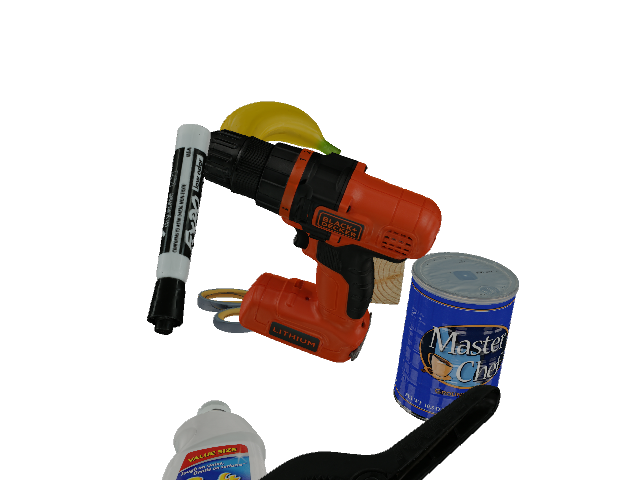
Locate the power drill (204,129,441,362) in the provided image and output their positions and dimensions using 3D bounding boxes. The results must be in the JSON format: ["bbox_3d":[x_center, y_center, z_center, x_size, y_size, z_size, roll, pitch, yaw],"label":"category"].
[{"bbox_3d":[-0.015,0.007,0.813,0.184,0.057,0.188,21,-38,6],"label":"power drill"}]

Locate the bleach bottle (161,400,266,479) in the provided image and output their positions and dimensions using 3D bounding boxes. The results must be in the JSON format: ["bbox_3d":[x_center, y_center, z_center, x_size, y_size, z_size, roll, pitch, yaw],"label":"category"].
[{"bbox_3d":[-0.089,0.208,0.823,0.102,0.068,0.251,-3,27,-4],"label":"bleach bottle"}]

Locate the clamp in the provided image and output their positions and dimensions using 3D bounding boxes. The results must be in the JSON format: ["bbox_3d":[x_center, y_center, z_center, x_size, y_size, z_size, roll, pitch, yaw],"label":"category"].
[{"bbox_3d":[0.036,0.153,0.650,0.210,0.036,0.164,-7,30,2],"label":"clamp"}]

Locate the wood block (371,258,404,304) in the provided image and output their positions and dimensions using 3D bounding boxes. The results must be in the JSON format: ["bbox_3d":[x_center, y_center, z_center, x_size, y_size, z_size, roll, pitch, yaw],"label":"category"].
[{"bbox_3d":[0.070,0.002,1.543,0.091,0.090,0.206,4,26,-1],"label":"wood block"}]

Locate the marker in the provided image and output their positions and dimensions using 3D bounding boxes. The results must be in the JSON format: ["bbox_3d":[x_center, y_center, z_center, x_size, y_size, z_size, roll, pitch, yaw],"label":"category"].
[{"bbox_3d":[-0.077,-0.007,0.582,0.020,0.121,0.020,5,-24,2],"label":"marker"}]

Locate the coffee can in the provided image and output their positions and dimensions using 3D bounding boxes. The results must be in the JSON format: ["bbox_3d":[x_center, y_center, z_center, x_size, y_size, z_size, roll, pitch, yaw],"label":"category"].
[{"bbox_3d":[0.131,0.095,1.045,0.103,0.140,0.103,6,23,-3],"label":"coffee can"}]

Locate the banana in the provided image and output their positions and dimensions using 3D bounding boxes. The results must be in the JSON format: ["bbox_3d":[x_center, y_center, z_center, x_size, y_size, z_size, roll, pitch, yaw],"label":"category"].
[{"bbox_3d":[-0.046,-0.099,0.972,0.070,0.037,0.197,36,23,20],"label":"banana"}]

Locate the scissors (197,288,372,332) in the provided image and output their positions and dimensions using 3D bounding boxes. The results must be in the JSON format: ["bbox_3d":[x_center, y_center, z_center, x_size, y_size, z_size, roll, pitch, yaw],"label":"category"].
[{"bbox_3d":[-0.038,0.080,1.194,0.201,0.016,0.096,4,24,-5],"label":"scissors"}]
